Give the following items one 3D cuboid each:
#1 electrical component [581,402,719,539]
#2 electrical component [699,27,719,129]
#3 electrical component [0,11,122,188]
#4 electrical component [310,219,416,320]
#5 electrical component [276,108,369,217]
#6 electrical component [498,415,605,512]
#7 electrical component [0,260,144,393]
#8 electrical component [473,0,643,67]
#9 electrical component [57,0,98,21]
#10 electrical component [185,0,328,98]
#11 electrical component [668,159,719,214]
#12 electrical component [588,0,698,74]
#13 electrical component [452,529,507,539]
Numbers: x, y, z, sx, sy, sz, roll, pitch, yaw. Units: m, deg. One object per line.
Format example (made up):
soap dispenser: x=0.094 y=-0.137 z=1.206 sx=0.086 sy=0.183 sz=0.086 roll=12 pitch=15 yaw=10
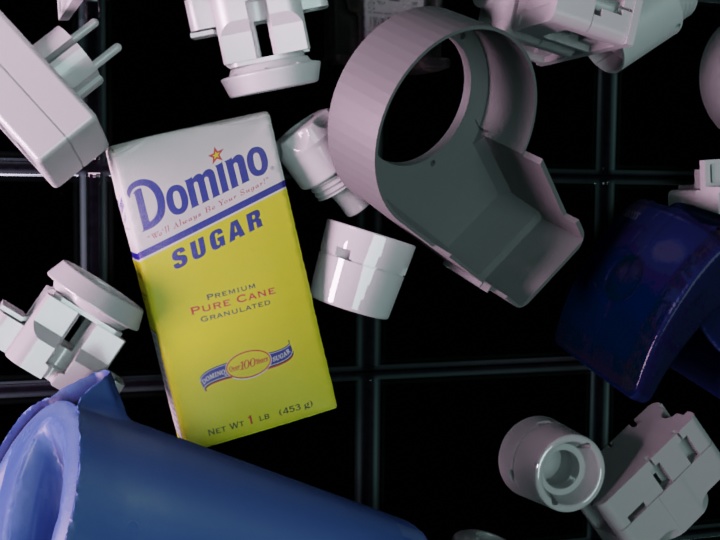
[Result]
electrical component: x=0.193 y=0.141 z=0.717 sx=0.089 sy=0.050 sz=0.055 roll=-40 pitch=104 yaw=-13
electrical component: x=0.282 y=-0.131 z=0.720 sx=0.099 sy=0.064 sz=0.099 roll=-2 pitch=95 yaw=-19
electrical component: x=-0.161 y=-0.102 z=0.565 sx=0.076 sy=0.047 sz=0.083 roll=-42 pitch=84 yaw=-12
electrical component: x=0.000 y=0.000 z=0.639 sx=0.055 sy=0.055 sz=0.047 roll=17 pitch=92 yaw=-19
electrical component: x=-0.018 y=-0.060 z=0.634 sx=0.043 sy=0.043 sz=0.062 roll=-39 pitch=106 yaw=-13
electrical component: x=0.124 y=0.126 z=0.694 sx=0.055 sy=0.047 sz=0.055 roll=-1 pitch=94 yaw=-19
electrical component: x=-0.156 y=0.032 z=0.586 sx=0.078 sy=0.058 sz=0.057 roll=35 pitch=86 yaw=-18
electrical component: x=0.128 y=-0.225 z=0.639 sx=0.060 sy=0.105 sz=0.186 roll=13 pitch=89 yaw=-19
electrical component: x=-0.132 y=-0.175 z=0.544 sx=0.063 sy=0.121 sz=0.078 roll=-4 pitch=95 yaw=-21
electrical component: x=-0.054 y=-0.130 z=0.607 sx=0.078 sy=0.058 sz=0.057 roll=-11 pitch=99 yaw=-2
electrical component: x=0.275 y=-0.038 z=0.725 sx=0.121 sy=0.063 sz=0.078 roll=-5 pitch=96 yaw=-19
electrical component: x=0.186 y=-0.166 z=0.696 sx=0.081 sy=0.043 sz=0.043 roll=-34 pitch=104 yaw=-14
electrical component: x=0.075 y=0.200 z=0.684 sx=0.048 sy=0.048 sz=0.062 roll=16 pitch=95 yaw=-19
